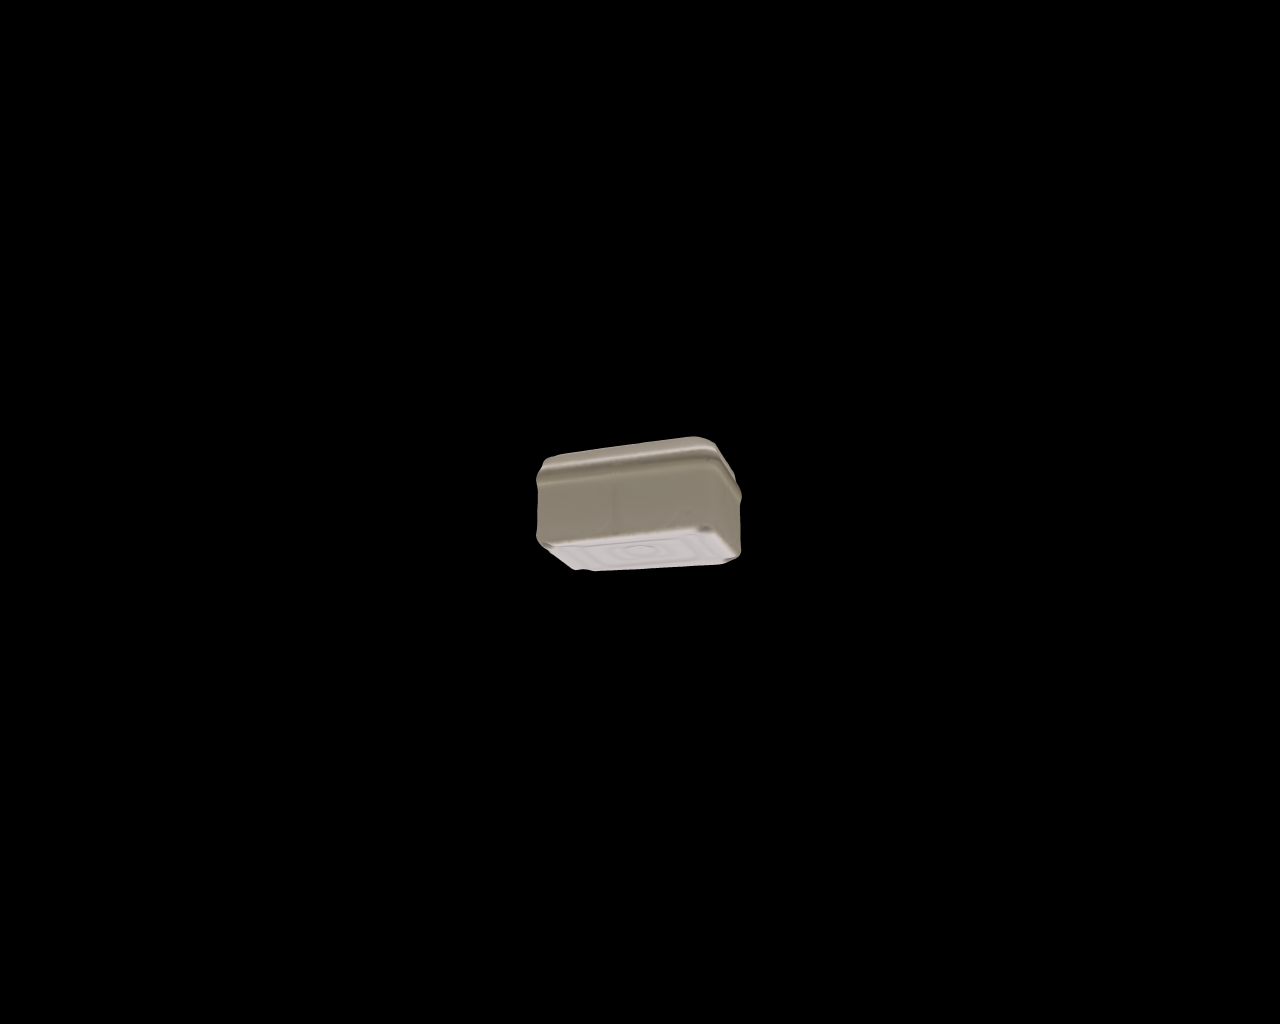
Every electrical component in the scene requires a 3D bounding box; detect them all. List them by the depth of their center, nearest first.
[{"bbox_3d":[0.001,-0.003,0.650,0.113,0.057,0.078,-6,-19,16],"label":"electrical component"}]
